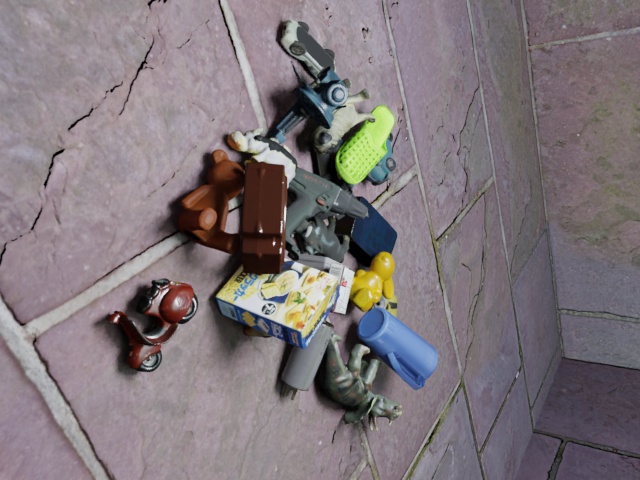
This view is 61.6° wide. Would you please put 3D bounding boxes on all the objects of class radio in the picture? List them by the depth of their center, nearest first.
[{"bbox_3d":[0.130,-0.017,1.538,0.229,0.073,0.131,40,62,-44],"label":"radio"}]

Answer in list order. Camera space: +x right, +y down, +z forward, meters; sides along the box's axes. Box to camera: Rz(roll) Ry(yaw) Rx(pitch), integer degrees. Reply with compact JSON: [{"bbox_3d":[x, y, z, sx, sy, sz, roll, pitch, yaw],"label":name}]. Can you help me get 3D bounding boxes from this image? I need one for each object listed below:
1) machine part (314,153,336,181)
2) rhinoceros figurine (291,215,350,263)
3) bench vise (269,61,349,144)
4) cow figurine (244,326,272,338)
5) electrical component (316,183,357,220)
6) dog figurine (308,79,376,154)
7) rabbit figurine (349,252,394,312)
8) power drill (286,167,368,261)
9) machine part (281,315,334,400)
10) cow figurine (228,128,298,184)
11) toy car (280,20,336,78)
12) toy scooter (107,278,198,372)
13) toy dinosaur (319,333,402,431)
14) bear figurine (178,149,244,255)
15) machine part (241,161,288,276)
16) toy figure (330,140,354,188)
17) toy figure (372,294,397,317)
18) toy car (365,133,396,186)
[{"bbox_3d":[0.005,-0.196,1.394,0.084,0.039,0.138,-19,108,-45],"label":"machine part"},{"bbox_3d":[-0.003,-0.004,1.369,0.190,0.073,0.112,42,64,-42],"label":"rhinoceros figurine"},{"bbox_3d":[-0.036,-0.305,1.255,0.240,0.224,0.128,-44,125,-3],"label":"bench vise"},{"bbox_3d":[-0.082,0.145,1.227,0.195,0.127,0.085,-43,128,-39],"label":"cow figurine"},{"bbox_3d":[0.042,-0.093,1.423,0.119,0.048,0.074,-31,130,4],"label":"electrical component"},{"bbox_3d":[0.020,-0.307,1.355,0.190,0.173,0.121,-38,127,-16],"label":"dog figurine"},{"bbox_3d":[0.151,0.116,1.495,0.173,0.122,0.162,-53,138,-4],"label":"rabbit figurine"},{"bbox_3d":[-0.024,-0.055,1.255,0.232,0.086,0.207,35,78,-2],"label":"power drill"},{"bbox_3d":[-0.029,0.273,1.306,0.079,0.079,0.243,23,90,-50],"label":"machine part"},{"bbox_3d":[-0.120,-0.193,1.183,0.167,0.068,0.098,45,66,-26],"label":"cow figurine"},{"bbox_3d":[-0.024,-0.463,1.330,0.201,0.056,0.073,29,63,-50],"label":"toy car"},{"bbox_3d":[-0.310,0.139,0.979,0.135,0.075,0.184,50,59,-39],"label":"toy scooter"},{"bbox_3d":[0.070,0.380,1.452,0.404,0.131,0.192,43,58,-37],"label":"toy dinosaur"},{"bbox_3d":[-0.194,-0.082,1.074,0.196,0.132,0.120,-59,134,-23],"label":"bear figurine"},{"bbox_3d":[-0.111,-0.041,1.093,0.201,0.087,0.201,99,-8,-69],"label":"machine part"},{"bbox_3d":[0.056,-0.211,1.446,0.064,0.058,0.154,-117,-167,-71],"label":"toy figure"},{"bbox_3d":[0.196,0.243,1.629,0.089,0.082,0.180,-16,100,-62],"label":"toy figure"},{"bbox_3d":[0.148,-0.241,1.528,0.103,0.109,0.161,7,77,-30],"label":"toy car"}]
